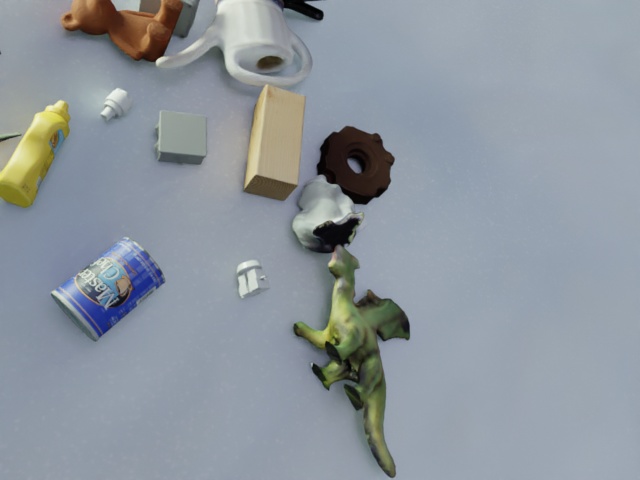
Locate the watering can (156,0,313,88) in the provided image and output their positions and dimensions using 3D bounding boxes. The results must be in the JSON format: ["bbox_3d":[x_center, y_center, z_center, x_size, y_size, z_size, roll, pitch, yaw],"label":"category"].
[{"bbox_3d":[-0.175,-0.429,1.090,0.348,0.102,0.227,-3,72,-30],"label":"watering can"}]

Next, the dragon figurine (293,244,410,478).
[{"bbox_3d":[0.102,0.205,0.990,0.246,0.121,0.409,-30,94,-38],"label":"dragon figurine"}]

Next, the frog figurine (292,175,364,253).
[{"bbox_3d":[0.003,-0.053,1.050,0.138,0.120,0.162,-30,45,-9],"label":"frog figurine"}]
